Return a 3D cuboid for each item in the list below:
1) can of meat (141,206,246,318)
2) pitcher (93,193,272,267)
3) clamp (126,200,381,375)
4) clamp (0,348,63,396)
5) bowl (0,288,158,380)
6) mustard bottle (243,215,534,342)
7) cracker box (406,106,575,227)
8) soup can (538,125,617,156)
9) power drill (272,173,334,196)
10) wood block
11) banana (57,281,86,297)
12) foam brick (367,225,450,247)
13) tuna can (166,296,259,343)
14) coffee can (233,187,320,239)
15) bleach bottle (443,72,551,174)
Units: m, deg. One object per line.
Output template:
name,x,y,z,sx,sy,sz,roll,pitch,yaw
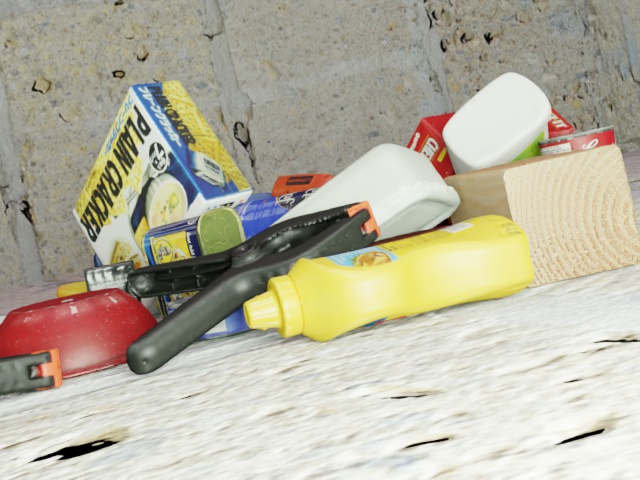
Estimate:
can of meat,-0.112,0.027,0.989,0.084,0.102,0.057,-12,3,38
pitcher,-0.168,0.002,1.373,0.242,0.149,0.145,-9,-11,-8
clamp,-0.058,0.021,0.812,0.210,0.036,0.165,-26,22,-8
clamp,-0.273,0.104,0.755,0.171,0.039,0.120,-11,4,9
bowl,-0.203,0.076,0.873,0.162,0.055,0.162,-11,3,0
mustard bottle,0.041,0.029,0.728,0.191,0.058,0.096,-12,7,-15
cracker box,0.169,-0.067,1.196,0.213,0.072,0.164,-14,-38,-42
soup can,0.241,-0.047,0.968,0.068,0.102,0.068,-12,3,0
power drill,-0.069,-0.005,1.248,0.185,0.057,0.187,3,38,41
wood block,0.172,-0.021,0.866,0.090,0.090,0.206,-13,3,-4
banana,-0.260,0.050,1.464,0.197,0.070,0.037,-31,-16,-22
foam brick,0.066,0.023,0.834,0.053,0.051,0.078,-11,3,42
tuna can,-0.081,0.060,0.876,0.086,0.034,0.086,-11,3,0
coffee can,-0.007,0.001,1.034,0.140,0.103,0.102,-11,3,25
bleach bottle,0.193,-0.066,1.086,0.102,0.068,0.250,-40,-27,-1
